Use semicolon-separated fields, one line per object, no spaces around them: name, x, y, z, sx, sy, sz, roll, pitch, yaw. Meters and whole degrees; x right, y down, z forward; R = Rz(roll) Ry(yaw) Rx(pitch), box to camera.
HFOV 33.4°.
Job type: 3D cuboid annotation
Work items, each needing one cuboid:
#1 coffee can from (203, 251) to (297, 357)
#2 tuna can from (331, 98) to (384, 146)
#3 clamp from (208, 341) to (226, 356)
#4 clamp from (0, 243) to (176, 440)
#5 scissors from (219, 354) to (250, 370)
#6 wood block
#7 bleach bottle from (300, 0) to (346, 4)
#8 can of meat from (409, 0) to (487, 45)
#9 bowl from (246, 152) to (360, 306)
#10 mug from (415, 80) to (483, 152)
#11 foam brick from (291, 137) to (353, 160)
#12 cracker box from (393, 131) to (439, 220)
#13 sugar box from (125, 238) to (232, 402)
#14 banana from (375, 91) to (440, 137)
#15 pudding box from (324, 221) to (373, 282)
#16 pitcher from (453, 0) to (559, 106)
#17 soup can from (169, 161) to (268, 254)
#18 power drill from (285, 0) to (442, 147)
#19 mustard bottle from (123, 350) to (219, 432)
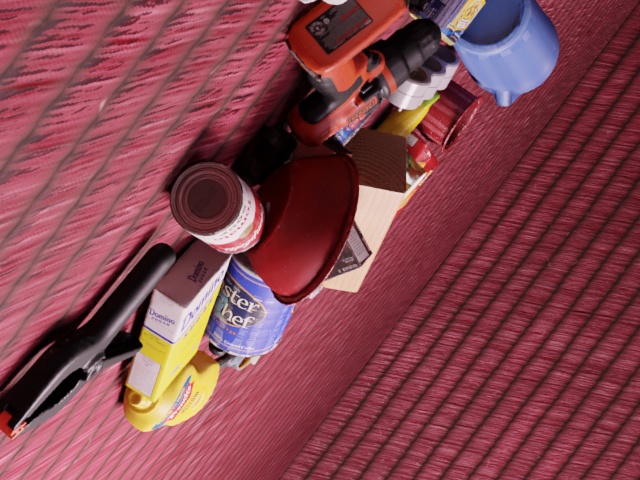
coffee can;-0.070;0.049;1.183;0.102;0.103;0.140;-42;164;-43
tuna can;0.038;-0.145;1.151;0.086;0.033;0.086;-50;-173;8
clamp;-0.086;0.090;1.405;0.120;0.039;0.171;-50;175;11
clamp;-0.213;0.108;0.967;0.209;0.036;0.165;-46;168;-36
scissors;-0.116;0.157;1.538;0.096;0.016;0.201;-55;168;2
wood block;0.033;-0.035;1.300;0.206;0.090;0.091;112;-14;-51
bleach bottle;0.061;-0.259;0.897;0.250;0.068;0.103;-42;163;-34
can of meat;0.151;-0.273;1.216;0.084;0.057;0.102;-53;168;12
bowl;-0.028;-0.021;1.041;0.162;0.055;0.162;-45;-147;39
mug;0.164;-0.176;1.483;0.093;0.081;0.117;-48;167;-25
foam brick;-0.007;-0.088;1.153;0.051;0.053;0.078;-55;169;12
cracker box;0.075;-0.057;1.516;0.214;0.072;0.164;-53;168;3
sugar box;-0.148;0.084;1.111;0.093;0.048;0.176;-53;174;-43
banana;0.076;-0.124;1.396;0.197;0.037;0.069;-46;174;-8
pudding box;-0.008;0.002;1.213;0.114;0.090;0.039;-22;-168;35
pitcher;0.232;-0.280;1.377;0.145;0.149;0.242;-40;168;12
soup can;-0.091;-0.029;0.967;0.068;0.068;0.102;-53;167;-2
power drill;0.043;-0.177;1.009;0.184;0.057;0.187;-40;165;-6
mustard bottle;-0.180;0.177;1.242;0.096;0.058;0.191;-53;168;4
